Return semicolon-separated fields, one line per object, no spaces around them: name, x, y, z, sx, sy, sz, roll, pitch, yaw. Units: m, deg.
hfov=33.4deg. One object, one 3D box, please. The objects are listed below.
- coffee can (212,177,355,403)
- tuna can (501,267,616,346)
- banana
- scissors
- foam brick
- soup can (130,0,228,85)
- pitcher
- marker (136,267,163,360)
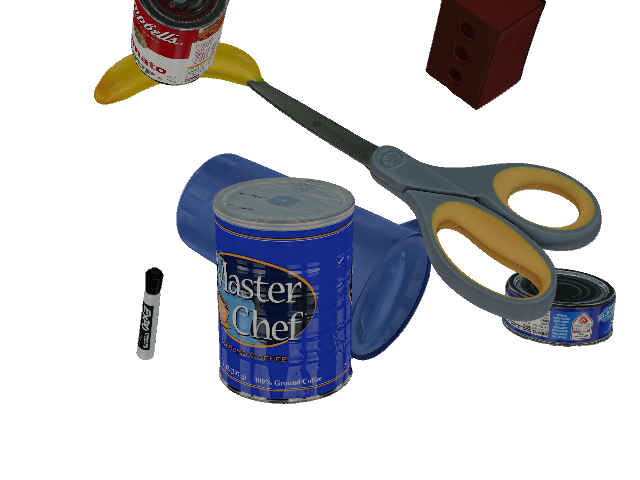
coffee can;-0.027;0.035;0.791;0.103;0.140;0.103;0;21;0
tuna can;0.186;0.050;0.834;0.086;0.034;0.086;1;19;-1
banana;-0.139;-0.171;1.074;0.197;0.070;0.037;-8;-39;-29
scissors;0.055;-0.039;0.528;0.096;0.016;0.202;-26;54;-21
foam brick;0.114;-0.142;0.748;0.051;0.053;0.078;-37;-25;-27
soup can;-0.108;-0.167;0.804;0.068;0.068;0.102;0;-16;-12
pitcher;-0.028;0.015;1.042;0.243;0.145;0.149;27;29;28
marker;-0.182;0.078;1.139;0.020;0.121;0.020;8;36;-6
